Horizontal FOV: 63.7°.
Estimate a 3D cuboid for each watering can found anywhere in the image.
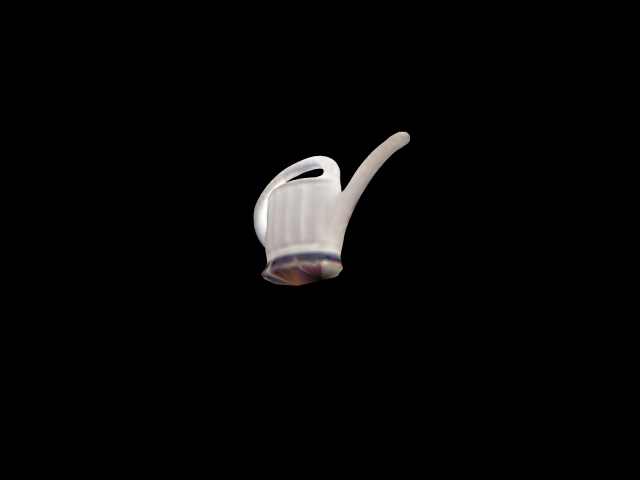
[{"bbox_3d":[0.003,-0.043,0.850,0.345,0.228,0.103,-16,-24,41],"label":"watering can"}]
